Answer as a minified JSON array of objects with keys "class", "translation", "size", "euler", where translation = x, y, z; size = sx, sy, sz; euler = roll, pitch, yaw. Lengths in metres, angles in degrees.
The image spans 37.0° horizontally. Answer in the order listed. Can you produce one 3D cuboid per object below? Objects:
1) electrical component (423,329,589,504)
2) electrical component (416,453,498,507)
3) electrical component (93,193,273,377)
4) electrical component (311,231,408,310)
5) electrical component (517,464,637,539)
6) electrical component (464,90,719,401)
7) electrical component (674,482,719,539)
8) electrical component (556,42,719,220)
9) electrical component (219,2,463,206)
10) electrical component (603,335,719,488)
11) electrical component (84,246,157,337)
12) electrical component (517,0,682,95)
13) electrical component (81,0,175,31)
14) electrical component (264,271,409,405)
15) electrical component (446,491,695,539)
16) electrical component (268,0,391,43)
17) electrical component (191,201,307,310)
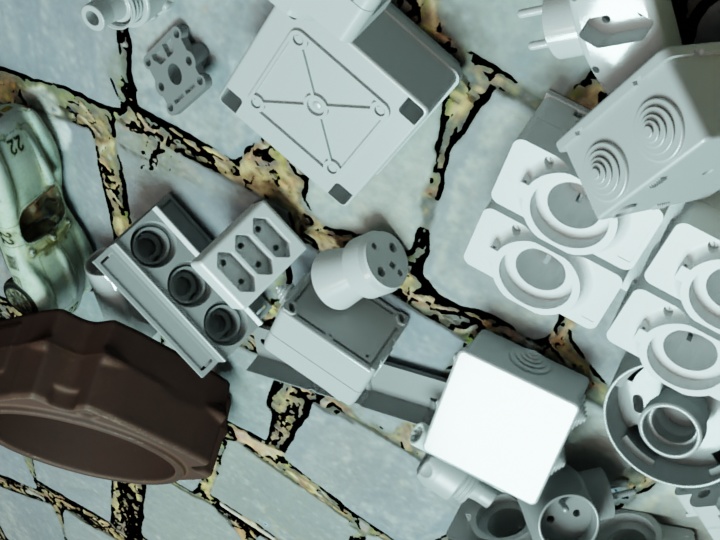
[{"class":"electrical component","translation":[0.103,0.100,0.748],"size":[0.100,0.048,0.099],"euler":[25,118,14]},{"class":"electrical component","translation":[0.078,0.162,0.842],"size":[0.062,0.043,0.043],"euler":[34,138,2]},{"class":"electrical component","translation":[-0.140,0.013,0.840],"size":[0.121,0.078,0.063],"euler":[49,159,-13]},{"class":"electrical component","translation":[0.000,0.000,0.749],"size":[0.055,0.045,0.045],"euler":[-21,113,44]},{"class":"electrical component","translation":[0.158,0.165,0.775],"size":[0.079,0.077,0.044],"euler":[-12,99,-2]},{"class":"electrical component","translation":[0.163,-0.007,0.618],"size":[0.186,0.060,0.105],"euler":[29,138,9]},{"class":"electrical component","translation":[0.256,0.156,0.705],"size":[0.078,0.058,0.057],"euler":[-20,111,44]},{"class":"electrical component","translation":[0.161,-0.068,0.529],"size":[0.100,0.100,0.048],"euler":[-44,63,55]},{"class":"electrical component","translation":[-0.013,-0.112,0.648],"size":[0.109,0.056,0.108],"euler":[41,139,-4]},{"class":"electrical component","translation":[0.208,0.089,0.690],"size":[0.099,0.064,0.099],"euler":[15,121,27]},{"class":"electrical component","translation":[-0.183,0.024,0.896],"size":[0.079,0.044,0.077],"euler":[11,132,27]},{"class":"electrical component","translation":[0.119,-0.129,0.550],"size":[0.079,0.043,0.077],"euler":[-3,125,35]},{"class":"electrical component","translation":[-0.151,-0.173,0.682],"size":[0.048,0.062,0.048],"euler":[19,135,20]},{"class":"electrical component","translation":[-0.024,0.044,0.792],"size":[0.096,0.061,0.061],"euler":[34,138,4]},{"class":"electrical component","translation":[0.150,0.234,0.811],"size":[0.186,0.105,0.060],"euler":[3,128,33]},{"class":"electrical component","translation":[-0.045,-0.210,0.544],"size":[0.186,0.105,0.060],"euler":[39,139,-2]},{"class":"electrical component","translation":[-0.086,-0.010,0.789],"size":[0.047,0.065,0.077],"euler":[47,166,-12]}]
